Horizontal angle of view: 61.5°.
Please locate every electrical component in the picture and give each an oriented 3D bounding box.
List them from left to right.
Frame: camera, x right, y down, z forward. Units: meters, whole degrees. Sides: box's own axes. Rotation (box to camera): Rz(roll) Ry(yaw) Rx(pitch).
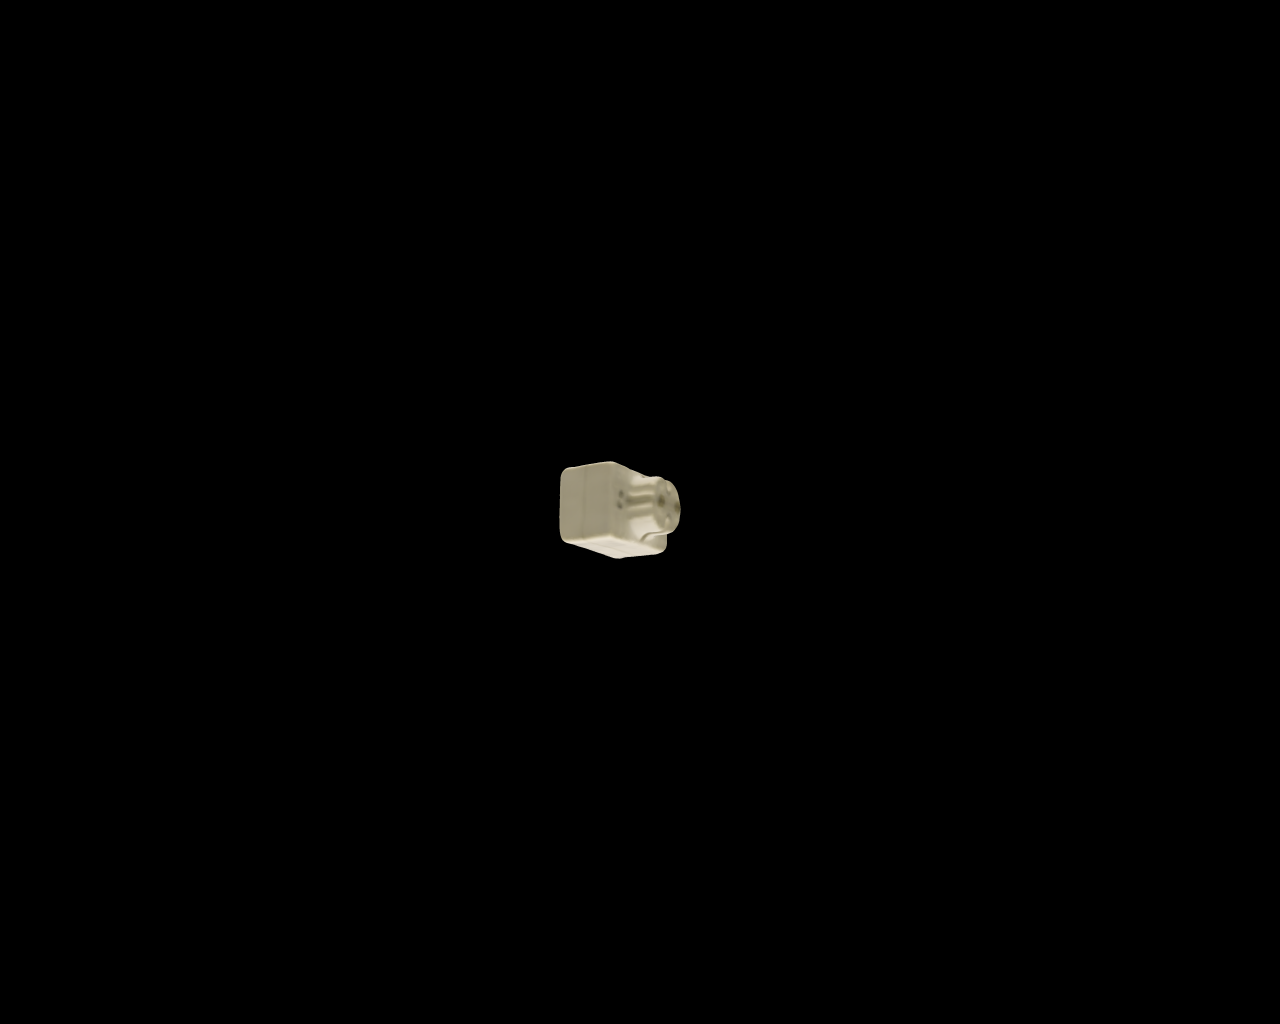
[{"bbox_3d":[0.001,-0.003,0.650,0.076,0.047,0.065,-8,-16,31],"label":"electrical component"}]
